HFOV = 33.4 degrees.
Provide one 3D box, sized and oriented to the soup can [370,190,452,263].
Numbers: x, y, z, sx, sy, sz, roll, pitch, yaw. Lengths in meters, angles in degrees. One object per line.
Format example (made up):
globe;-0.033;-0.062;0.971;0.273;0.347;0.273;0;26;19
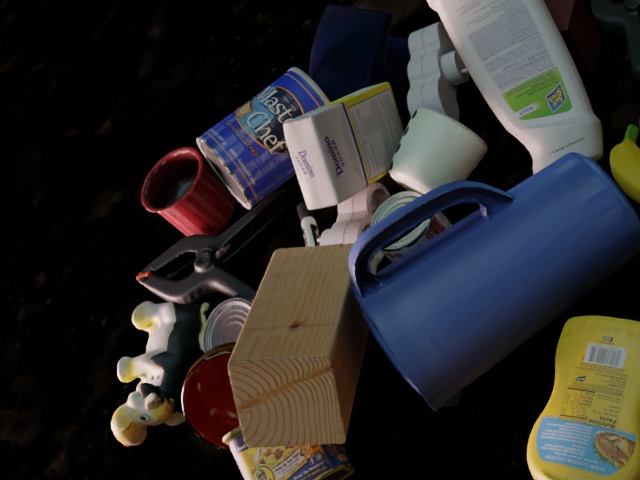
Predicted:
soup can;0.101;0.006;1.029;0.069;0.102;0.068;-21;49;25

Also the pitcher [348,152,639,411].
pitcher;0.151;0.023;0.936;0.243;0.149;0.145;-35;66;2

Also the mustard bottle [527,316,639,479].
mustard bottle;0.219;0.157;0.853;0.096;0.058;0.191;7;64;35

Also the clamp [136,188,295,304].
clamp;-0.122;0.036;1.235;0.210;0.036;0.164;-19;48;22

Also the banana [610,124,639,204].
banana;0.321;-0.049;0.941;0.069;0.037;0.198;-49;42;-1

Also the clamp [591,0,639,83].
clamp;0.321;-0.223;1.072;0.120;0.039;0.172;-42;37;-3

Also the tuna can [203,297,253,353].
tuna can;-0.083;0.105;1.136;0.086;0.033;0.086;-10;72;34

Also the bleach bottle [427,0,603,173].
bleach bottle;0.196;-0.151;1.030;0.103;0.068;0.251;-26;78;21

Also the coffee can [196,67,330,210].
coffee can;-0.056;-0.117;1.227;0.140;0.102;0.103;-38;41;-9

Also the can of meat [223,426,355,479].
can of meat;-0.028;0.201;1.003;0.102;0.057;0.084;-34;67;14

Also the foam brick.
foam brick;0.247;-0.205;1.089;0.053;0.078;0.051;-2;57;38

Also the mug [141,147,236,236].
mug;-0.164;-0.054;1.303;0.117;0.081;0.093;11;67;43

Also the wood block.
wood block;-0.012;0.090;0.977;0.091;0.090;0.206;-4;26;12

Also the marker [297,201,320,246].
marker;-0.008;0.001;1.182;0.020;0.020;0.121;-30;45;17

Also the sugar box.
sugar box;0.031;-0.100;1.107;0.048;0.093;0.175;-11;12;35
